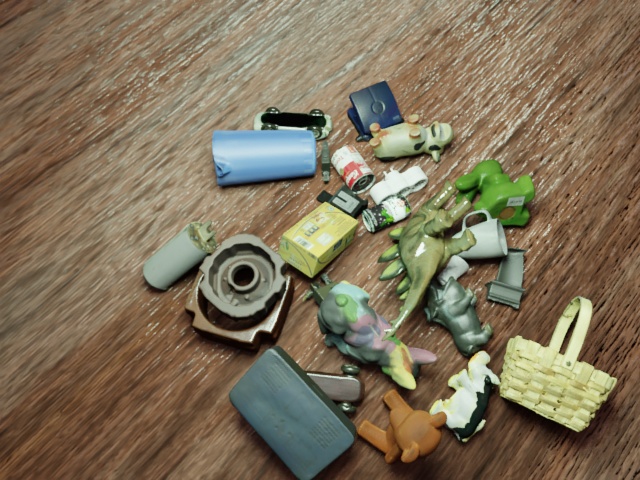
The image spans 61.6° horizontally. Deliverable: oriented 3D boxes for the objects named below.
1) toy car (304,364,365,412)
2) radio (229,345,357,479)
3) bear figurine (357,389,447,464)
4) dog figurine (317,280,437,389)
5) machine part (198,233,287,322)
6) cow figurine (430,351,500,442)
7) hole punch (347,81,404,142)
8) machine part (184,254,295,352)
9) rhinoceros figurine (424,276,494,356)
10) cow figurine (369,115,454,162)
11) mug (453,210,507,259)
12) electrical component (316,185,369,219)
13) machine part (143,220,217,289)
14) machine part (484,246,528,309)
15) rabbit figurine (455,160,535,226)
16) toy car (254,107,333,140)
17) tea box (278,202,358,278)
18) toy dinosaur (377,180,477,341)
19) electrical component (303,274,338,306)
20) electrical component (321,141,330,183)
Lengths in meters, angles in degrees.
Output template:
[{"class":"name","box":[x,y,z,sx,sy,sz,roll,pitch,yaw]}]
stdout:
[{"class":"toy car","box":[-0.012,0.287,1.068,0.202,0.053,0.089,3,83,6]},{"class":"radio","box":[-0.053,0.322,1.005,0.131,0.073,0.230,-45,79,-1]},{"class":"bear figurine","box":[0.145,0.333,0.956,0.132,0.195,0.120,38,74,21]},{"class":"dog figurine","box":[0.113,0.193,1.047,0.219,0.191,0.108,27,60,32]},{"class":"machine part","box":[-0.154,0.078,1.088,0.179,0.056,0.179,-1,64,2]},{"class":"cow figurine","box":[0.295,0.298,1.037,0.098,0.068,0.167,39,74,15]},{"class":"hole punch","box":[0.138,-0.327,1.362,0.142,0.092,0.116,-24,67,-13]},{"class":"machine part","box":[-0.166,0.124,1.143,0.201,0.087,0.201,13,66,10]},{"class":"rhinoceros figurine","box":[0.276,0.145,1.112,0.112,0.073,0.190,-36,75,14]},{"class":"cow figurine","box":[0.225,-0.237,1.302,0.195,0.127,0.085,-10,61,14]},{"class":"mug","box":[0.340,-0.006,1.168,0.107,0.081,0.109,-16,101,27]},{"class":"electrical component","box":[0.047,-0.088,1.263,0.119,0.047,0.075,37,70,18]},{"class":"machine part","box":[-0.302,0.035,1.154,0.243,0.079,0.079,-36,59,28]},{"class":"machine part","box":[0.408,0.076,1.164,0.084,0.039,0.139,16,66,17]},{"class":"rabbit figurine","box":[0.391,-0.113,1.240,0.159,0.121,0.170,-13,44,4]},{"class":"toy car","box":[-0.068,-0.294,1.373,0.202,0.056,0.073,4,57,4]},{"class":"tea box","box":[-0.002,-0.004,1.175,0.098,0.068,0.169,34,43,19]},{"class":"toy dinosaur","box":[0.213,0.019,1.096,0.105,0.198,0.471,43,35,-8]},{"class":"electrical component","box":[0.014,0.128,1.157,0.102,0.045,0.078,45,45,19]},{"class":"electrical component","box":[0.014,-0.189,1.307,0.021,0.063,0.094,-1,64,2]}]
